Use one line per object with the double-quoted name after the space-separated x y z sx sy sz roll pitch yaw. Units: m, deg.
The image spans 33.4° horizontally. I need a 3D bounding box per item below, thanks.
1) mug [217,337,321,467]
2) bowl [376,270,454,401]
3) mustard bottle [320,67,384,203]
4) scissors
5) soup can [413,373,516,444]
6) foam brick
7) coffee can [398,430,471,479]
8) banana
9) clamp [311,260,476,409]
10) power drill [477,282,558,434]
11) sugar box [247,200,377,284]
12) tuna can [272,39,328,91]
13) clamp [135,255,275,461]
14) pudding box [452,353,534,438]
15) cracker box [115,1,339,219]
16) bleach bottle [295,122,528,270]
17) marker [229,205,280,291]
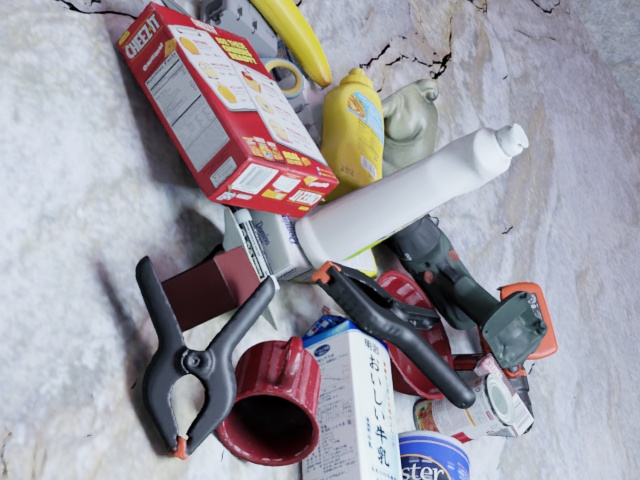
-0.039 0.137 0.970 0.093 0.117 0.081 16 35 -4 "mug"
0.091 0.119 1.254 0.162 0.055 0.162 39 37 -37 "bowl"
0.039 -0.125 1.249 0.096 0.058 0.191 39 44 -41 "mustard bottle"
-0.092 -0.218 1.224 0.096 0.016 0.201 -36 103 -16 "scissors"
0.172 0.205 1.267 0.068 0.102 0.068 40 35 -37 "soup can"
-0.101 0.046 0.974 0.052 0.078 0.051 -22 87 -61 "foam brick"
0.103 0.281 1.089 0.102 0.103 0.140 44 34 -31 "coffee can"
-0.049 -0.262 1.252 0.197 0.037 0.069 46 32 -30 "banana"
0.079 0.090 1.132 0.209 0.036 0.164 33 18 -32 "clamp"
0.259 0.150 1.411 0.188 0.057 0.184 101 -23 -64 "power drill"
-0.008 0.001 1.201 0.175 0.048 0.093 9 59 -52 "sugar box"
-0.027 -0.223 1.369 0.086 0.034 0.086 39 37 -37 "tuna can"
-0.116 0.096 0.903 0.120 0.039 0.171 17 76 -2 "clamp"
0.202 0.194 1.336 0.039 0.090 0.113 -40 105 -29 "pudding box"
-0.095 -0.129 1.093 0.163 0.072 0.214 9 44 -57 "cracker box"
0.099 -0.051 1.107 0.068 0.251 0.102 62 31 0 "bleach bottle"
-0.073 -0.001 1.119 0.020 0.020 0.121 -2 67 -59 "marker"
